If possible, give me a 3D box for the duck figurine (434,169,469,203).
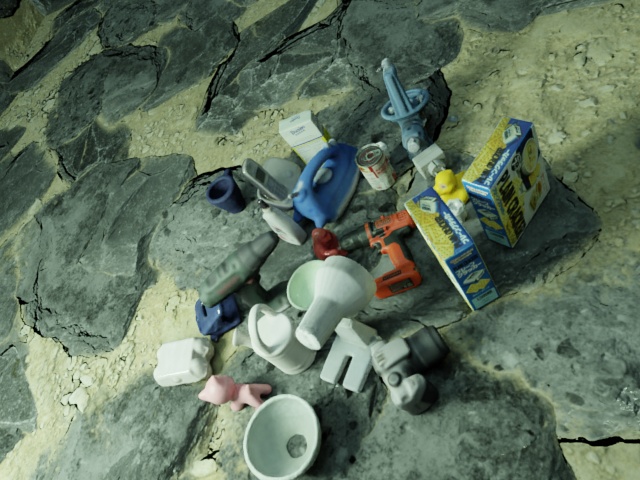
[{"bbox_3d":[0.285,-0.121,1.251,0.104,0.086,0.077,-41,48,1],"label":"duck figurine"}]

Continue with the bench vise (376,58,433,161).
[{"bbox_3d":[0.207,-0.308,1.331,0.121,0.220,0.207,-32,49,8],"label":"bench vise"}]

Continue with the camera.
[{"bbox_3d":[0.176,0.228,1.071,0.137,0.101,0.143,-34,49,7],"label":"camera"}]

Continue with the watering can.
[{"bbox_3d":[-0.099,0.203,1.187,0.172,0.195,0.100,-28,50,12],"label":"watering can"}]

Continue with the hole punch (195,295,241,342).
[{"bbox_3d":[-0.257,0.172,1.371,0.101,0.091,0.108,-34,49,7],"label":"hole punch"}]

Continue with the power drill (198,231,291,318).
[{"bbox_3d":[-0.145,0.091,1.280,0.229,0.209,0.075,-33,49,7],"label":"power drill"}]

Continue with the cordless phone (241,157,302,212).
[{"bbox_3d":[-0.128,-0.170,1.460,0.094,0.186,0.147,-10,55,25],"label":"cordless phone"}]

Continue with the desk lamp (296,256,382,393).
[{"bbox_3d":[0.042,0.163,1.118,0.117,0.214,0.203,10,65,35],"label":"desk lamp"}]

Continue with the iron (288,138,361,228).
[{"bbox_3d":[0.012,-0.160,1.400,0.118,0.142,0.258,15,68,37],"label":"iron"}]

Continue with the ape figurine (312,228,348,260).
[{"bbox_3d":[0.012,0.005,1.323,0.076,0.092,0.078,-12,55,24],"label":"ape figurine"}]

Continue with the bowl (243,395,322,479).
[{"bbox_3d":[-0.061,0.393,1.118,0.167,0.075,0.167,-15,53,22],"label":"bowl"}]

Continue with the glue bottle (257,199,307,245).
[{"bbox_3d":[-0.101,-0.048,1.371,0.077,0.174,0.037,14,68,36],"label":"glue bottle"}]

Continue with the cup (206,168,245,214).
[{"bbox_3d":[-0.245,-0.126,1.560,0.091,0.095,0.118,-6,57,28],"label":"cup"}]

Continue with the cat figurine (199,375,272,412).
[{"bbox_3d":[-0.186,0.319,1.212,0.127,0.118,0.067,-8,56,27],"label":"cat figurine"}]

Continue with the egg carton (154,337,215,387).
[{"bbox_3d":[-0.320,0.288,1.345,0.150,0.070,0.107,-16,53,21],"label":"egg carton"}]
